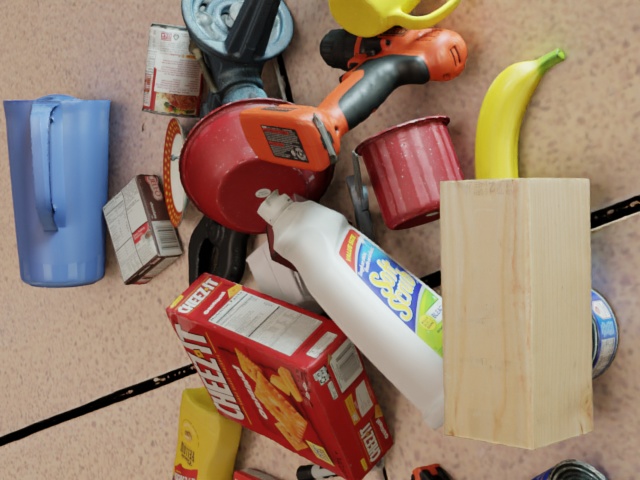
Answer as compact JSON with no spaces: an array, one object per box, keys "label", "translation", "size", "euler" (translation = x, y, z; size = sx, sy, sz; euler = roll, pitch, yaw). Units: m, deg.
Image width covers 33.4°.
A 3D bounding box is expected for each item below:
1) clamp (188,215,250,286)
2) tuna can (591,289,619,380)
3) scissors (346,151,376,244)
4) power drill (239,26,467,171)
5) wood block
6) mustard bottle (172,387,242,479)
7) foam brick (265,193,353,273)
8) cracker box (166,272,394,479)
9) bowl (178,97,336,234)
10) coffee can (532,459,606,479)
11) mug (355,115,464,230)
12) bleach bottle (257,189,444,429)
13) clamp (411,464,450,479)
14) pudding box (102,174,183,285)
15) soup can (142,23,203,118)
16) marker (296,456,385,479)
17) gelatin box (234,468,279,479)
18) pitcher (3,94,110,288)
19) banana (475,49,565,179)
[{"label":"clamp","translation":[-0.112,-0.019,1.213],"size":[0.165,0.036,0.210],"euler":[48,124,40]},{"label":"tuna can","translation":[0.207,0.080,0.905],"size":[0.086,0.033,0.086],"euler":[3,94,44]},{"label":"scissors","translation":[0.034,-0.053,0.999],"size":[0.202,0.016,0.096],"euler":[77,179,-55]},{"label":"power drill","translation":[0.017,-0.142,0.987],"size":[0.185,0.187,0.057],"euler":[14,138,51]},{"label":"wood block","translation":[0.158,0.054,0.862],"size":[0.090,0.090,0.206],"euler":[1,93,45]},{"label":"mustard bottle","translation":[-0.137,0.274,1.237],"size":[0.096,0.058,0.192],"euler":[24,110,51]},{"label":"foam brick","translation":[-0.007,0.001,1.056],"size":[0.051,0.078,0.053],"euler":[-47,34,27]},{"label":"cracker box","translation":[-0.043,0.137,1.077],"size":[0.214,0.072,0.164],"euler":[17,139,42]},{"label":"bowl","translation":[-0.060,-0.060,1.069],"size":[0.162,0.162,0.055],"euler":[-58,26,30]},{"label":"coffee can","translation":[0.178,0.260,0.895],"size":[0.141,0.102,0.103],"euler":[-43,63,37]},{"label":"mug","translation":[0.084,-0.056,0.989],"size":[0.117,0.093,0.081],"euler":[-35,71,64]},{"label":"bleach bottle","translation":[0.041,0.050,0.960],"size":[0.251,0.102,0.068],"euler":[42,127,6]},{"label":"clamp","translation":[0.114,0.302,1.006],"size":[0.120,0.039,0.171],"euler":[-37,59,38]},{"label":"pudding box","translation":[-0.222,-0.012,1.321],"size":[0.090,0.039,0.113],"euler":[-36,65,43]},{"label":"soup can","translation":[-0.168,-0.196,1.237],"size":[0.069,0.068,0.102],"euler":[16,103,43]},{"label":"marker","translation":[0.018,0.238,1.110],"size":[0.121,0.020,0.020],"euler":[-21,77,43]},{"label":"gelatin box","translation":[-0.065,0.308,1.189],"size":[0.073,0.030,0.089],"euler":[11,100,42]},{"label":"pitcher","translation":[-0.334,-0.063,1.361],"size":[0.145,0.148,0.243],"euler":[6,100,42]},{"label":"banana","translation":[0.166,-0.070,0.935],"size":[0.070,0.037,0.198],"euler":[12,101,43]}]
